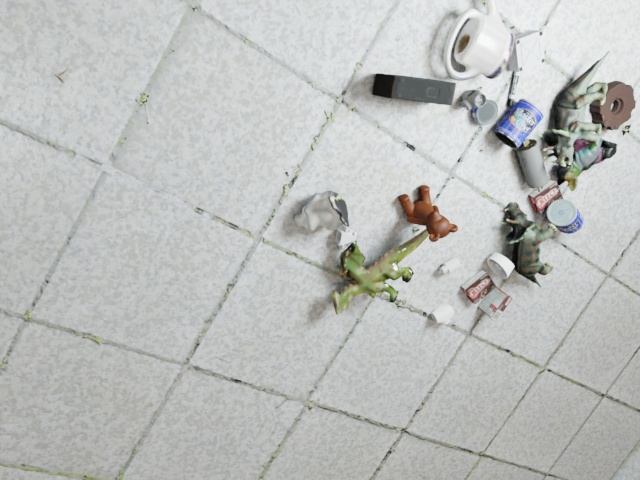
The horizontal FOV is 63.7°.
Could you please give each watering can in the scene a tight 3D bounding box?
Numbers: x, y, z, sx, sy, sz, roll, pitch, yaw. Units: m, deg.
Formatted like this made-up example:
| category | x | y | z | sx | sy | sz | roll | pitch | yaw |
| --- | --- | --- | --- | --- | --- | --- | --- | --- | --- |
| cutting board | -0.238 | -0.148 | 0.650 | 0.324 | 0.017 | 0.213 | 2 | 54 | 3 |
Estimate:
| category | x | y | z | sx | sy | sz | roll | pitch | yaw |
| --- | --- | --- | --- | --- | --- | --- | --- | --- | --- |
| watering can | 0.515 | -0.650 | 1.598 | 0.223 | 0.105 | 0.344 | 19 | 103 | -26 |

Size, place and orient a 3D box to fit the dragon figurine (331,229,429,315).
| category | x | y | z | sx | sy | sz | roll | pitch | yaw |
| --- | --- | --- | --- | --- | --- | --- | --- | --- | --- |
| dragon figurine | 0.180 | 0.086 | 1.744 | 0.241 | 0.124 | 0.408 | 28 | 99 | -29 |

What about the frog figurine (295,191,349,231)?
| category | x | y | z | sx | sy | sz | roll | pitch | yaw |
| --- | --- | --- | --- | --- | --- | --- | --- | --- | --- |
| frog figurine | 0.005 | -0.083 | 1.648 | 0.158 | 0.126 | 0.135 | -18 | 133 | 28 |
